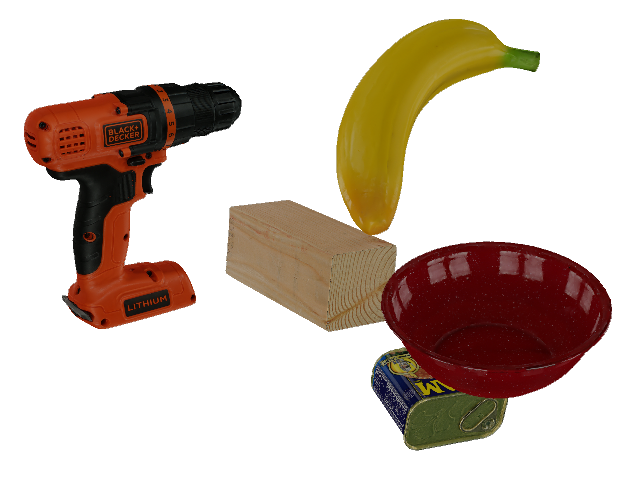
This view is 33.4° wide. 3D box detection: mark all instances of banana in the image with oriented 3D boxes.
[{"bbox_3d":[0.053,-0.076,0.583,0.070,0.037,0.197,26,48,21],"label":"banana"}]

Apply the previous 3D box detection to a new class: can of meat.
[{"bbox_3d":[0.107,0.140,0.986,0.102,0.057,0.084,-6,31,-21],"label":"can of meat"}]

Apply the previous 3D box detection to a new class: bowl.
[{"bbox_3d":[0.124,0.064,0.769,0.162,0.055,0.162,-2,31,1],"label":"bowl"}]

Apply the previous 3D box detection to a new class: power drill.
[{"bbox_3d":[-0.144,-0.033,0.868,0.184,0.188,0.057,-14,25,-32],"label":"power drill"}]

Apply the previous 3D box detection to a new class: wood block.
[{"bbox_3d":[-0.016,0.024,1.228,0.090,0.090,0.206,-7,20,-36],"label":"wood block"}]
